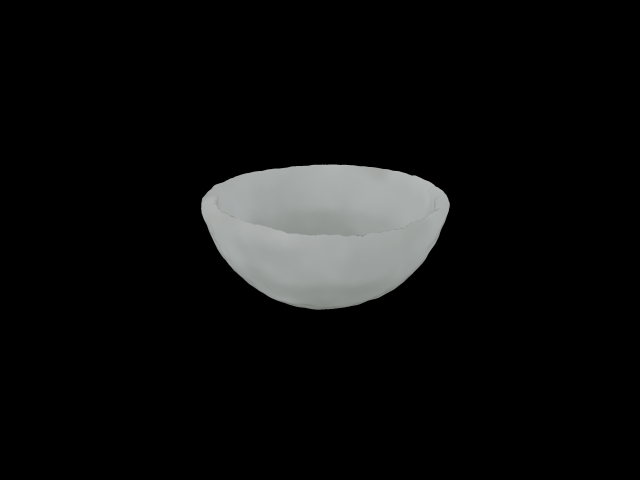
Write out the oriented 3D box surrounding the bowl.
[{"bbox_3d":[0.004,0.001,0.400,0.167,0.075,0.167,0,22,0],"label":"bowl"}]
